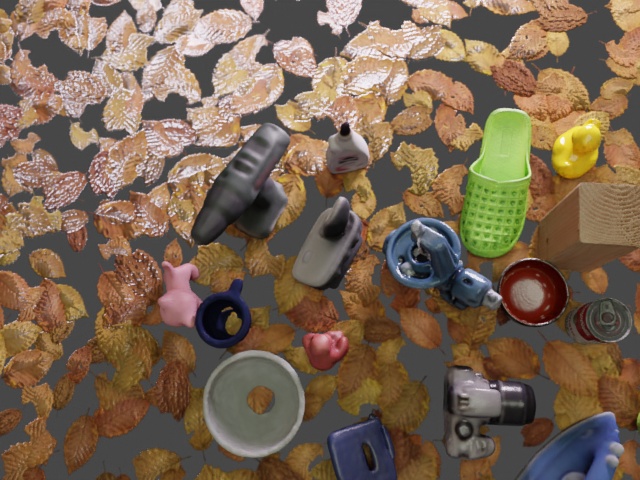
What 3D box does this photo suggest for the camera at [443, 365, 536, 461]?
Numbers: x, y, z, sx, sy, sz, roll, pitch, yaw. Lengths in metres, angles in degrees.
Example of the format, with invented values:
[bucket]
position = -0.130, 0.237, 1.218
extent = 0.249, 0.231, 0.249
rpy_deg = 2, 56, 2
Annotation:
[camera]
position = 0.265, 0.273, 0.900
extent = 0.136, 0.101, 0.143
rpy_deg = 2, 78, 5

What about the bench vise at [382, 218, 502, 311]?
[bench vise]
position = 0.198, 0.027, 0.899
extent = 0.207, 0.220, 0.121
rpy_deg = 16, 79, 8

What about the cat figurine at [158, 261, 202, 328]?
[cat figurine]
position = -0.243, 0.096, 0.973
extent = 0.067, 0.118, 0.128
rpy_deg = -17, 76, 1

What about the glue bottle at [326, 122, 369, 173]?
[glue bottle]
position = 0.045, -0.161, 0.978
extent = 0.078, 0.173, 0.037
rpy_deg = -16, 76, 2

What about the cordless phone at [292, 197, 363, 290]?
[cordless phone]
position = 0.009, 0.003, 0.938
extent = 0.094, 0.185, 0.148
rpy_deg = 23, 80, 10

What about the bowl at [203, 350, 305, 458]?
[bowl]
position = -0.103, 0.268, 0.945
extent = 0.167, 0.075, 0.167
rpy_deg = -1, 77, 5

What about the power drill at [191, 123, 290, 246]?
[power drill]
position = -0.119, -0.072, 0.953
extent = 0.075, 0.208, 0.230
rpy_deg = 27, 81, 10

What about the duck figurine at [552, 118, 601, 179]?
[duck figurine]
position = 0.450, -0.162, 0.989
extent = 0.077, 0.086, 0.105
rpy_deg = 30, 81, 11

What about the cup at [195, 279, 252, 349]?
[cup]
position = -0.150, 0.126, 0.970
extent = 0.091, 0.095, 0.118
rpy_deg = 17, 79, 9

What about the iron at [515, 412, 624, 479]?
[iron]
position = 0.383, 0.364, 0.849
extent = 0.118, 0.141, 0.258
rpy_deg = 37, 83, 12

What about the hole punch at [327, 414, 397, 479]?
[hole punch]
position = 0.068, 0.341, 0.906
extent = 0.101, 0.091, 0.108
rpy_deg = -18, 76, 1

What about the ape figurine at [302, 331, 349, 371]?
[ape figurine]
position = 0.005, 0.177, 0.947
extent = 0.077, 0.092, 0.076
rpy_deg = 24, 81, 10
